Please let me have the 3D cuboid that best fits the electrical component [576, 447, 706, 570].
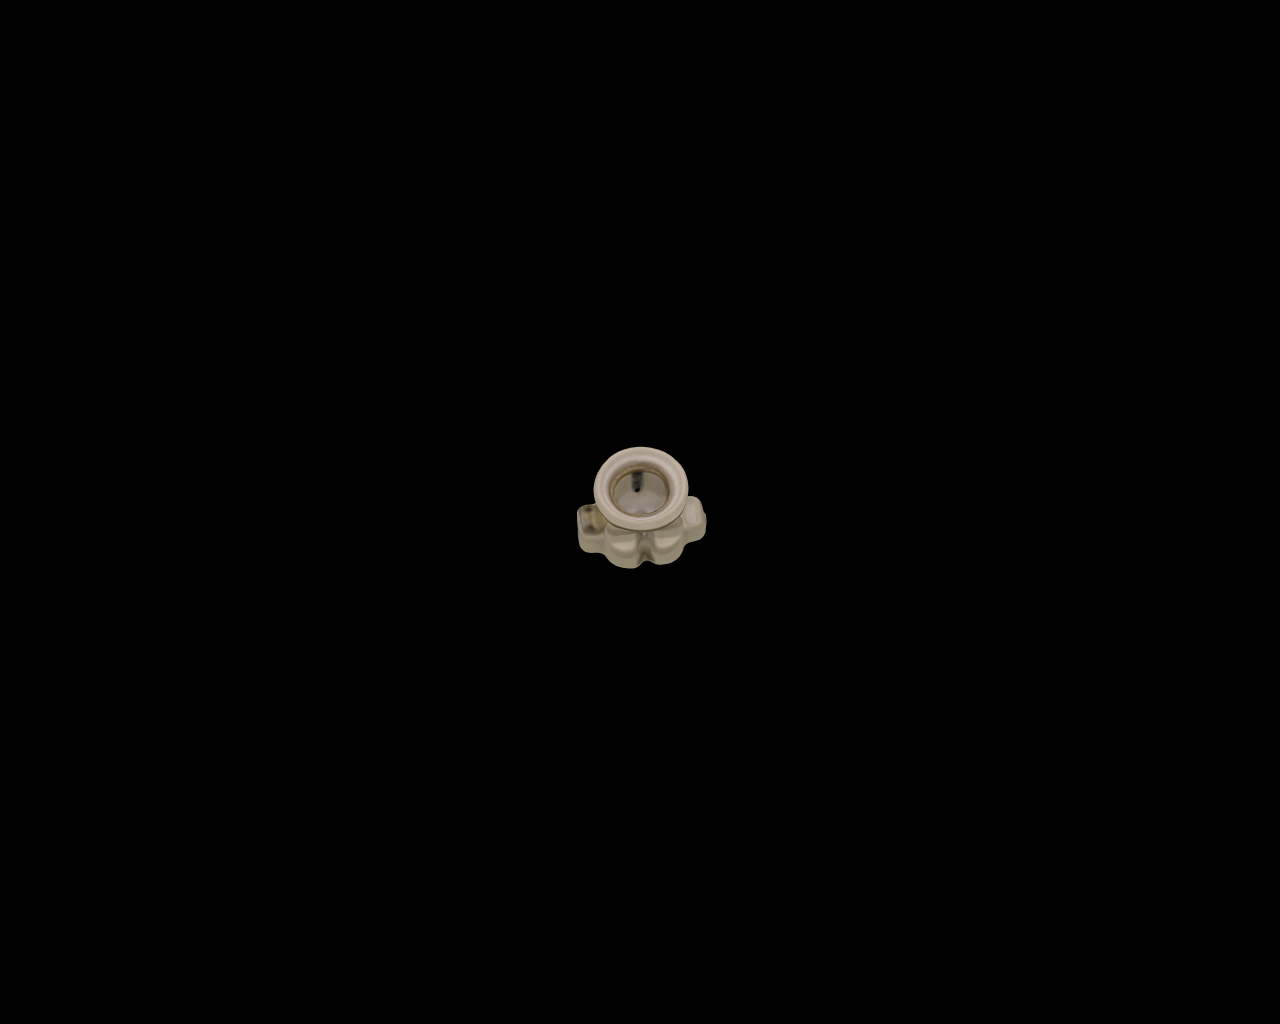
[{"bbox_3d":[0.001,-0.003,0.650,0.078,0.058,0.056,-5,-31,-3],"label":"electrical component"}]
